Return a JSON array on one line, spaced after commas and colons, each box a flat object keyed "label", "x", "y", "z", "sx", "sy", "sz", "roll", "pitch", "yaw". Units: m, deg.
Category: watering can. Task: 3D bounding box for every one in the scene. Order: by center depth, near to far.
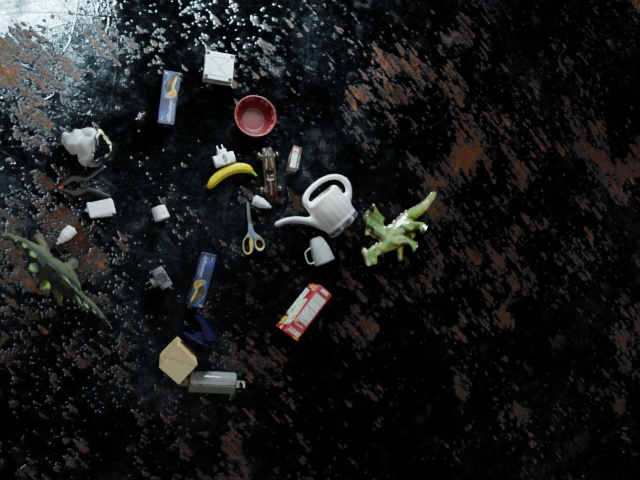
[{"label": "watering can", "x": 0.006, "y": -0.101, "z": 2.012, "sx": 0.351, "sy": 0.103, "sz": 0.223, "roll": -42, "pitch": 99, "yaw": -16}]

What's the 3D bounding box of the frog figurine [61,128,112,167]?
[{"label": "frog figurine", "x": -0.818, "y": -0.323, "z": 1.797, "sx": 0.159, "sy": 0.123, "sz": 0.137, "roll": 4, "pitch": 96, "yaw": 19}]

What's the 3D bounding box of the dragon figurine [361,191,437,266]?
[{"label": "dragon figurine", "x": 0.297, "y": -0.065, "z": 2.105, "sx": 0.242, "sy": 0.121, "sz": 0.414, "roll": 27, "pitch": 78, "yaw": -6}]
